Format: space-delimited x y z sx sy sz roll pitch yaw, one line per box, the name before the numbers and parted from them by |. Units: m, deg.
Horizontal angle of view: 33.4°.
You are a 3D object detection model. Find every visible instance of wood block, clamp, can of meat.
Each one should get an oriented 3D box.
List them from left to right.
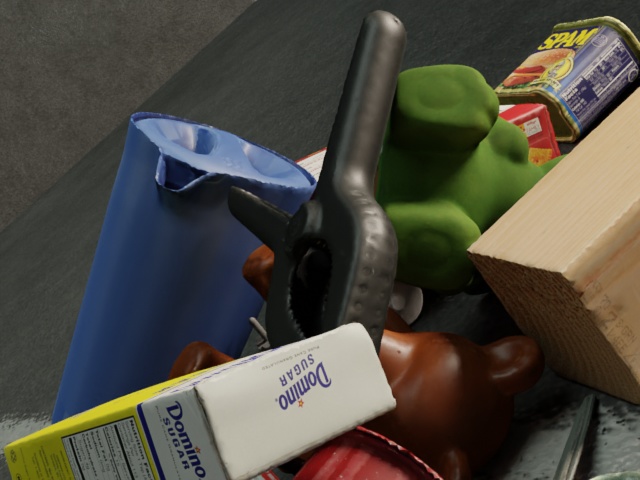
clamp | -0.004 0.001 0.559 0.165 0.036 0.210 -44 37 43
can of meat | 0.193 -0.123 0.837 0.084 0.057 0.102 -44 18 -10
wood block | 0.189 -0.024 0.541 0.206 0.090 0.091 -42 18 -13

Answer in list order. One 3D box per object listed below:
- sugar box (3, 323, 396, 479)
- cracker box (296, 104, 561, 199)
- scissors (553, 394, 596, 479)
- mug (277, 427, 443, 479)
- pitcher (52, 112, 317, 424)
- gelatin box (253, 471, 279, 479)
sugar box | -0.060 0.083 0.471 0.093 0.048 0.177 -17 -7 -43
cracker box | 0.059 -0.042 0.817 0.164 0.072 0.214 -25 14 -17
scissors | 0.087 0.136 0.455 0.096 0.016 0.201 -59 -7 19
mug | 0.002 0.136 0.475 0.117 0.093 0.081 29 58 23
pitcher | -0.100 0.040 0.759 0.145 0.149 0.243 41 114 53
gelatin box | -0.058 0.163 0.596 0.089 0.030 0.073 -23 25 -21
